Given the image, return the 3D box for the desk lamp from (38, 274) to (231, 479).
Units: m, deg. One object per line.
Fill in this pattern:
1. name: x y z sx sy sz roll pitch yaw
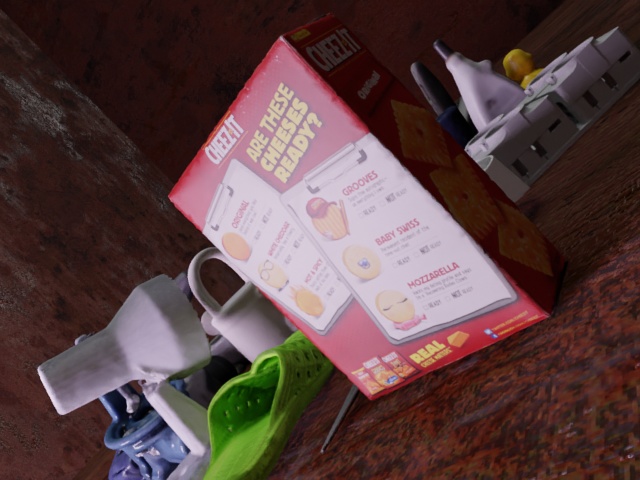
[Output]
1. desk lamp: -0.186 0.173 0.640 0.203 0.213 0.117 -46 5 -30

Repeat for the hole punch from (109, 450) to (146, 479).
1. hole punch: -0.291 0.337 0.908 0.108 0.091 0.101 -41 5 42

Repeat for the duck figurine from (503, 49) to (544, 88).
1. duck figurine: 0.332 -0.269 0.925 0.077 0.086 0.105 -42 4 29

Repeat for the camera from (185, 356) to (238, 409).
1. camera: -0.188 0.232 0.883 0.143 0.101 0.137 -41 5 45

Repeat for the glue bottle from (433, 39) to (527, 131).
1. glue bottle: 0.205 -0.188 0.721 0.078 0.173 0.037 -44 4 -4

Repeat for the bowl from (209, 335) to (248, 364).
1. bowl: -0.152 0.193 1.131 0.167 0.075 0.167 -44 4 4

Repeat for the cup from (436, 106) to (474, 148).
1. cup: 0.195 -0.137 0.876 0.092 0.095 0.117 -45 4 -17

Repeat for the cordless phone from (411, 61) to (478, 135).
1. cordless phone: 0.215 -0.228 0.968 0.094 0.185 0.147 -44 4 6

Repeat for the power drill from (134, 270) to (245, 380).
1. power drill: -0.244 0.197 1.051 0.229 0.208 0.075 -44 4 10

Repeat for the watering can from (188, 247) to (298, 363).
1. watering can: -0.106 0.096 0.788 0.172 0.194 0.101 -43 4 23

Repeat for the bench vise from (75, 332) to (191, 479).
1. bench vise: -0.261 0.231 0.761 0.207 0.220 0.122 -42 5 31

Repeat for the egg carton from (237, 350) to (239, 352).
1. egg carton: -0.086 0.144 0.995 0.150 0.069 0.107 -40 5 47
